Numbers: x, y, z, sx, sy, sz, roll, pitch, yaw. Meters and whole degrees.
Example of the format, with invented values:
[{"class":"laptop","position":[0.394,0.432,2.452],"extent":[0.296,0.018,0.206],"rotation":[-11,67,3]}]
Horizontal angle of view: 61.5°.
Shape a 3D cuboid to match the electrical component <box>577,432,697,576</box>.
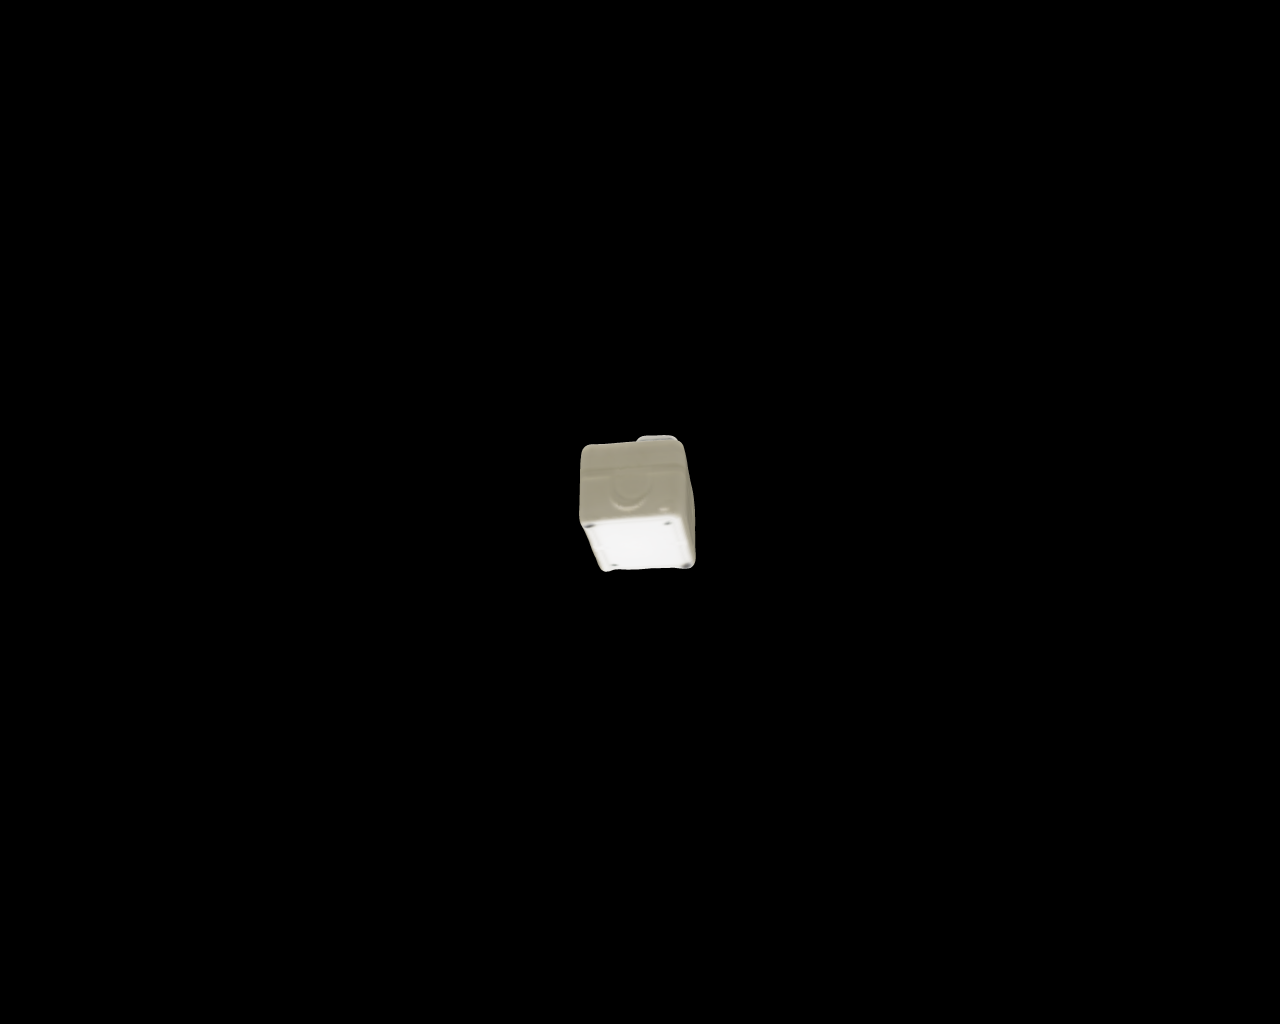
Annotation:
[{"class":"electrical component","position":[0.001,-0.003,0.650],"extent":[0.062,0.061,0.096],"rotation":[-3,-26,7]}]
